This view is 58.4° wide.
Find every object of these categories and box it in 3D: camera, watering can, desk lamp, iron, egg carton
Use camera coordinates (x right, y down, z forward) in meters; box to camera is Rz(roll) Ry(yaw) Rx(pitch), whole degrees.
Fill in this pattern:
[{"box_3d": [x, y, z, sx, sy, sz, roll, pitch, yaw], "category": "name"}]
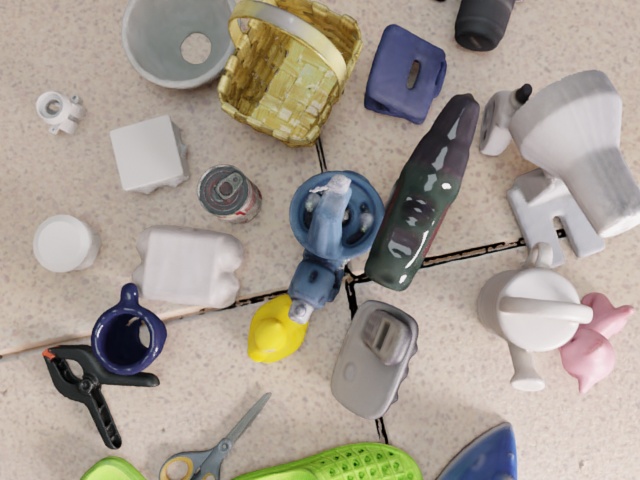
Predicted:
[{"box_3d": [0.215, -0.338, 0.773, 0.143, 0.101, 0.137, 17, 87, 5], "category": "camera"}, {"box_3d": [0.261, 0.092, 0.693, 0.101, 0.194, 0.173, -12, 85, 3], "category": "watering can"}, {"box_3d": [0.306, -0.075, 0.692, 0.118, 0.213, 0.203, -21, 85, 2], "category": "desk lamp"}, {"box_3d": [0.191, 0.356, 0.706, 0.118, 0.141, 0.258, 26, 88, 5], "category": "iron"}, {"box_3d": [-0.181, 0.035, 0.789, 0.150, 0.069, 0.107, 6, 86, 4], "category": "egg carton"}]

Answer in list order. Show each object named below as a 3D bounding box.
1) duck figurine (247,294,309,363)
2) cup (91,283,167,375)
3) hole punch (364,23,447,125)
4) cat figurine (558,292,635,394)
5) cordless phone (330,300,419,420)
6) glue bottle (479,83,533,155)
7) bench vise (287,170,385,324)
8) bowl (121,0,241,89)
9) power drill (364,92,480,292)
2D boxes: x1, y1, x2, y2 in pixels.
[{"box_3d": [-0.060, 0.121, 0.766, 0.077, 0.086, 0.104, 38, 89, 6], "category": "duck figurine"}, {"box_3d": [-0.246, 0.117, 0.774, 0.091, 0.095, 0.118, -1, 86, 4], "category": "cup"}, {"box_3d": [0.118, -0.224, 0.776, 0.101, 0.091, 0.109, 17, 87, 5], "category": "hole punch"}, {"box_3d": [0.347, 0.128, 0.723, 0.067, 0.118, 0.128, 43, 90, 6], "category": "cat figurine"}, {"box_3d": [0.069, 0.152, 0.706, 0.094, 0.185, 0.148, 18, 87, 5], "category": "cordless phone"}, {"box_3d": [0.238, -0.161, 0.723, 0.037, 0.173, 0.078, 10, 87, 5], "category": "glue bottle"}, {"box_3d": [0.018, 0.003, 0.702, 0.121, 0.220, 0.207, 3, 86, 4], "category": "bench vise"}, {"box_3d": [-0.187, -0.285, 0.809, 0.167, 0.075, 0.167, 0, 86, 4], "category": "bowl"}, {"box_3d": [0.121, -0.049, 0.705, 0.075, 0.208, 0.230, 23, 88, 5], "category": "power drill"}]
